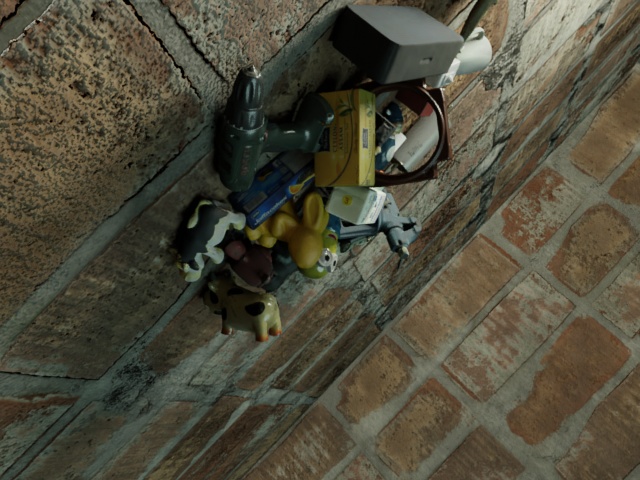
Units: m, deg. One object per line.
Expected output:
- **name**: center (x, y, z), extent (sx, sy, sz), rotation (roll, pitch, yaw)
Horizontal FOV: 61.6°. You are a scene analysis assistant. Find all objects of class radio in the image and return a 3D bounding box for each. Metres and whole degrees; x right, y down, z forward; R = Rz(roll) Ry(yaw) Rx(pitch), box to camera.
- **radio**: center (0.136, -0.340, 0.923), extent (0.229, 0.131, 0.073), rotation (-24, 149, -46)

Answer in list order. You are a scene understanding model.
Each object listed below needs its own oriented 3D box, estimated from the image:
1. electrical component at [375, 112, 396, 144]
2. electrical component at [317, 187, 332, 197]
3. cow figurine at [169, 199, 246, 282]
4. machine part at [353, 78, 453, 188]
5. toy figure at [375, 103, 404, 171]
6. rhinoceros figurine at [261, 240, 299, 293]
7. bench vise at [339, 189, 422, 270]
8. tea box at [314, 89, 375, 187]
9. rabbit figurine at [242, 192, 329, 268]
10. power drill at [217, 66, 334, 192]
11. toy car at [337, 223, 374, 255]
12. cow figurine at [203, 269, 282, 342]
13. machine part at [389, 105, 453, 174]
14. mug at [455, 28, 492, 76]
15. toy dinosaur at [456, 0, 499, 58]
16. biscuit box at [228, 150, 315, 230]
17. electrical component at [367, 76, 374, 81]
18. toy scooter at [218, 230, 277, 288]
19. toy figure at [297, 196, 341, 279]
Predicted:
- **electrical component**: center (0.120, -0.243, 1.144), extent (0.047, 0.075, 0.119), rotation (-51, 155, 15)
- **electrical component**: center (0.058, -0.137, 1.237), extent (0.115, 0.058, 0.134), rotation (-46, 159, 3)
- **cow figurine**: center (-0.215, 0.004, 0.955), extent (0.167, 0.068, 0.098), rotation (-55, 152, 11)
- **machine part**: center (0.145, -0.206, 1.031), extent (0.087, 0.202, 0.200), rotation (-38, 120, -74)
- **toy figure**: center (0.154, -0.235, 1.233), extent (0.064, 0.058, 0.154), rotation (-87, -162, -63)
- **rhinoceros figurine**: center (-0.071, 0.038, 1.229), extent (0.190, 0.112, 0.073), rotation (-42, 155, -11)
- **bench vise**: center (0.132, -0.035, 1.402), extent (0.241, 0.223, 0.129), rotation (-7, 159, -19)
- **tea box**: center (0.045, -0.181, 0.974), extent (0.068, 0.098, 0.169), rotation (-11, 101, -59)
- **rabbit figurine**: center (-0.052, -0.021, 1.079), extent (0.162, 0.173, 0.121), rotation (-40, 154, -6)
- **power drill**: center (-0.072, -0.187, 0.876), extent (0.207, 0.086, 0.231), rotation (-31, 155, -44)
- **toy car**: center (0.078, -0.011, 1.474), extent (0.202, 0.074, 0.056), rotation (-22, 144, -47)
- **cow figurine**: center (-0.171, 0.133, 1.126), extent (0.085, 0.195, 0.127), rotation (-5, 99, -54)
- **machine part**: center (0.253, -0.254, 1.371), extent (0.243, 0.079, 0.079), rotation (-46, 159, 0)
- **mug**: center (0.327, -0.421, 1.216), extent (0.107, 0.081, 0.109), rotation (-27, 158, -22)
- **toy dinosaur**: center (0.377, -0.560, 1.032), extent (0.471, 0.105, 0.198), rotation (-55, 159, 24)
- **biscuit box**: center (-0.078, -0.110, 1.024), extent (0.203, 0.059, 0.062), rotation (-42, 158, -13)
- **electrical component**: center (0.111, -0.335, 1.022), extent (0.094, 0.021, 0.063), rotation (-34, 145, -33)
- **toy scooter**: center (-0.135, 0.050, 1.097), extent (0.075, 0.135, 0.183), rotation (-48, 160, -2)
- **toy figure**: center (0.000, -0.002, 1.162), extent (0.082, 0.180, 0.089), rotation (19, 148, -26)
